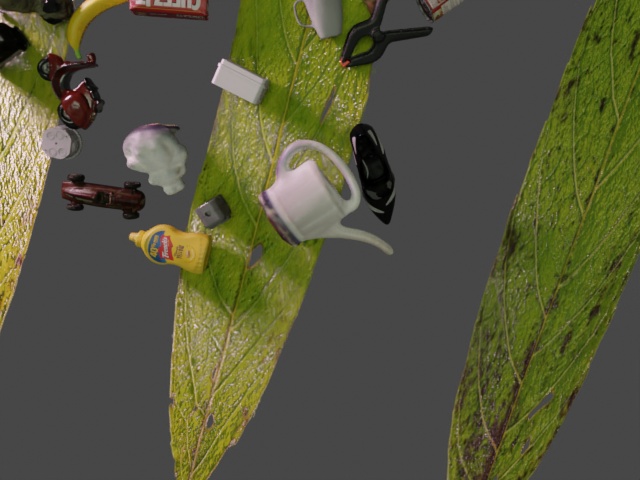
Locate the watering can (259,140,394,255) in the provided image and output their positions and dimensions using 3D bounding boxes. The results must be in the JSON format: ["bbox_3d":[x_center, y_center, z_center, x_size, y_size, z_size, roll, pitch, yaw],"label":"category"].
[{"bbox_3d":[0.004,-0.060,1.198,0.223,0.105,0.345,-33,99,8],"label":"watering can"}]

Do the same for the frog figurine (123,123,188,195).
[{"bbox_3d":[-0.371,-0.181,1.176,0.138,0.122,0.159,-11,90,-16],"label":"frog figurine"}]

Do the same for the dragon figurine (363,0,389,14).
[{"bbox_3d":[0.116,-0.699,1.089,0.243,0.123,0.406,2,104,-17],"label":"dragon figurine"}]
